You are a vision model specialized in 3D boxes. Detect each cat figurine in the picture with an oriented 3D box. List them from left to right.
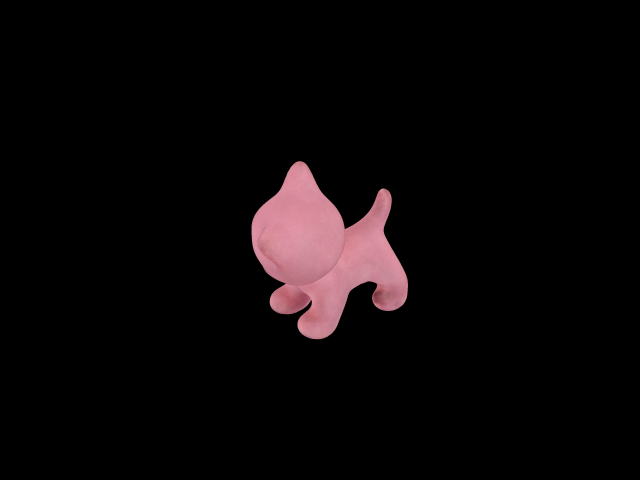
[{"bbox_3d":[0.004,0.001,0.400,0.128,0.118,0.067,-19,34,-31],"label":"cat figurine"}]
